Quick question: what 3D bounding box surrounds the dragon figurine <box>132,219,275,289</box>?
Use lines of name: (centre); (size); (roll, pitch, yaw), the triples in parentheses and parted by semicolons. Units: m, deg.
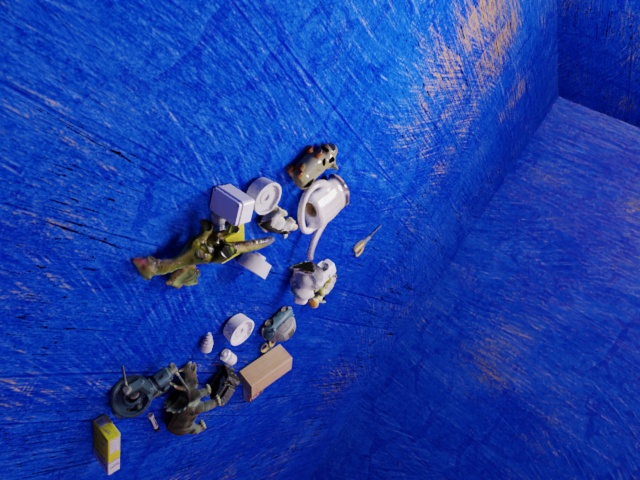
dragon figurine: (-0.330, 0.057, 1.460); (0.239, 0.124, 0.410); (-38, -25, 29)

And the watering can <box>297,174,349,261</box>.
watering can: (0.006, -0.092, 1.834); (0.105, 0.339, 0.228); (32, 57, 28)

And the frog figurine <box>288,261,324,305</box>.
frog figurine: (-0.050, 0.167, 1.975); (0.137, 0.157, 0.125); (1, 24, 13)
